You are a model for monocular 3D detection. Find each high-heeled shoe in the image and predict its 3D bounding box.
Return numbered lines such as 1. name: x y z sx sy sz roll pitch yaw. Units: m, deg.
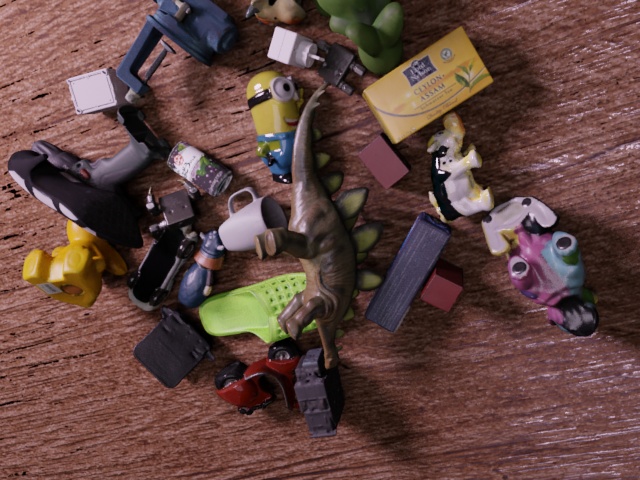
1. high-heeled shoe: -0.428 -0.060 0.934 0.145 0.086 0.248 -14 124 46

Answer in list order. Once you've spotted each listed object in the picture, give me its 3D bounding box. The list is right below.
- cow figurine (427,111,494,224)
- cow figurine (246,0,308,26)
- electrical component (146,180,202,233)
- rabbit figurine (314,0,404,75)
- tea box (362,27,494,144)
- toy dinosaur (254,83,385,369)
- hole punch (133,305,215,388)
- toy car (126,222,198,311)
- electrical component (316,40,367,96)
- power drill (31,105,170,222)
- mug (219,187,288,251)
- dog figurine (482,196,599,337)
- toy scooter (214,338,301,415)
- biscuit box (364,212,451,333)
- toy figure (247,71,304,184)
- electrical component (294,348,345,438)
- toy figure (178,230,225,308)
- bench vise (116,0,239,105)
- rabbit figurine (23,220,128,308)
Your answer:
1. cow figurine: 0.208 -0.114 0.853 0.098 0.068 0.167 -20 99 22
2. cow figurine: -0.079 -0.420 0.819 0.127 0.085 0.194 -28 94 18
3. electrical component: -0.258 -0.062 0.949 0.102 0.045 0.078 -15 64 -5
4. rabbit figurine: 0.078 -0.325 0.791 0.121 0.159 0.170 -30 112 8
5. tea box: 0.160 -0.229 0.815 0.170 0.068 0.098 -33 96 8
6. toy dinosaur: -0.002 -0.003 0.870 0.198 0.105 0.470 -18 109 -23
7. hole punch: -0.281 0.207 1.036 0.116 0.092 0.142 -44 90 -11
8. toy car: -0.294 0.043 1.002 0.073 0.056 0.201 36 107 8
9. electrical component: 0.026 -0.279 0.866 0.094 0.021 0.063 37 109 7
10. power drill: -0.385 -0.143 0.959 0.207 0.086 0.232 -40 95 14
11. mug: -0.127 -0.030 0.935 0.107 0.081 0.109 -23 104 24
12. dog figurine: 0.361 0.051 0.850 0.108 0.192 0.219 -35 130 15
13. toy scooter: -0.101 0.277 1.015 0.184 0.075 0.135 -28 99 12
14. biscuit box: 0.149 0.054 0.910 0.063 0.059 0.202 29 109 3
15. toy figure: -0.071 -0.184 0.883 0.089 0.082 0.180 -3 107 10
16. electrical component: 0.000 0.268 0.969 0.058 0.115 0.134 -11 104 12
17. toy figure: -0.213 0.050 0.986 0.064 0.058 0.154 27 104 -3
18. bench vise: -0.256 -0.334 0.860 0.223 0.129 0.240 38 101 -2
19. rabbit figurine: -0.428 0.026 0.984 0.122 0.173 0.162 -16 145 16
